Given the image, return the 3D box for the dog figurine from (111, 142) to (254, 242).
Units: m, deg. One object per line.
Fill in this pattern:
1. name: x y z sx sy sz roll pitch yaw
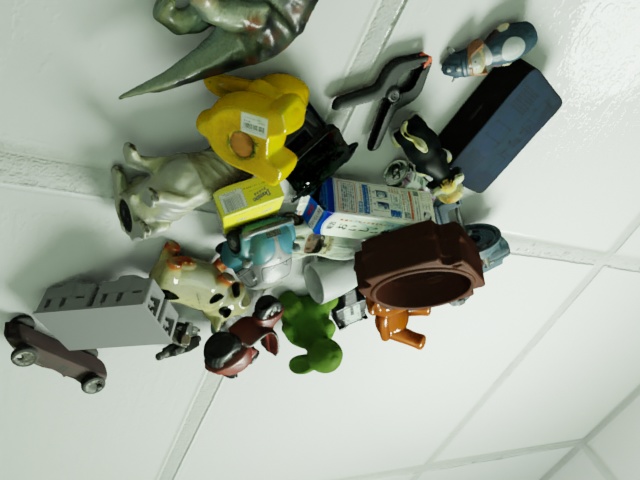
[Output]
1. dog figurine: -0.193 -0.075 0.795 0.190 0.121 0.172 -15 170 -39

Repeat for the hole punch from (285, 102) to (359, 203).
1. hole punch: -0.024 -0.140 0.832 0.142 0.092 0.115 -44 154 -1

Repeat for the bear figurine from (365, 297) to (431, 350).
1. bear figurine: 0.166 0.142 1.135 0.132 0.120 0.195 9 152 14

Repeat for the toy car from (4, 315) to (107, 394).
1. toy car: -0.441 0.195 0.896 0.053 0.089 0.202 -40 137 4

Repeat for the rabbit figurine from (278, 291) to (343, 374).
1. rabbit figurine: -0.018 0.201 1.068 0.121 0.170 0.159 -2 128 -26

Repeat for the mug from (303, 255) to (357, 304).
1. mug: 0.029 0.057 1.043 0.107 0.081 0.109 -16 97 -26

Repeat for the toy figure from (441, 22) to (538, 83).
1. toy figure: 0.270 -0.301 0.861 0.154 0.058 0.064 -25 97 -4

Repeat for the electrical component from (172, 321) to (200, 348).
1. electrical component: -0.261 0.161 0.962 0.078 0.102 0.045 30 72 -23

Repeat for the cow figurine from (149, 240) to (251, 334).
1. cow figurine: -0.205 0.090 0.932 0.194 0.086 0.127 23 117 -36

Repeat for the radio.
1. radio: 0.311 -0.199 0.961 0.131 0.073 0.229 19 119 -40

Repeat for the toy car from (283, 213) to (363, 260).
1. toy car: -0.002 -0.003 0.968 0.202 0.056 0.073 2 128 -20

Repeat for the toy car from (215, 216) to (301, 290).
1. toy car: -0.098 0.029 0.857 0.109 0.103 0.162 -17 172 -34

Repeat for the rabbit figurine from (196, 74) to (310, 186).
1. rabbit figurine: -0.081 -0.170 0.734 0.163 0.173 0.121 14 134 18

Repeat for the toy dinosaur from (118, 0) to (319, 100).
1. toy dinosaur: -0.063 -0.296 0.651 0.192 0.131 0.405 25 120 -40

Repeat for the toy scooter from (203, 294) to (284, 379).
1. toy scooter: -0.132 0.198 1.018 0.184 0.075 0.135 -41 142 -21

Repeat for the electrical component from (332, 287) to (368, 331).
1. electrical component: 0.057 0.132 1.135 0.075 0.048 0.119 -24 135 -8

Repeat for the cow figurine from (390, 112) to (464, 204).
1. cow figurine: 0.186 -0.130 0.887 0.068 0.098 0.167 -37 96 11

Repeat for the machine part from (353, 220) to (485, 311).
1. machine part: 0.178 0.055 0.961 0.201 0.087 0.201 -18 147 26

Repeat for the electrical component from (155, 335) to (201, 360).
1. electrical component: -0.266 0.203 1.020 0.063 0.021 0.094 -19 -178 19

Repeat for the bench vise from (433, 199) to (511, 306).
1. bench vise: 0.274 0.007 1.099 0.224 0.129 0.240 -20 115 2
